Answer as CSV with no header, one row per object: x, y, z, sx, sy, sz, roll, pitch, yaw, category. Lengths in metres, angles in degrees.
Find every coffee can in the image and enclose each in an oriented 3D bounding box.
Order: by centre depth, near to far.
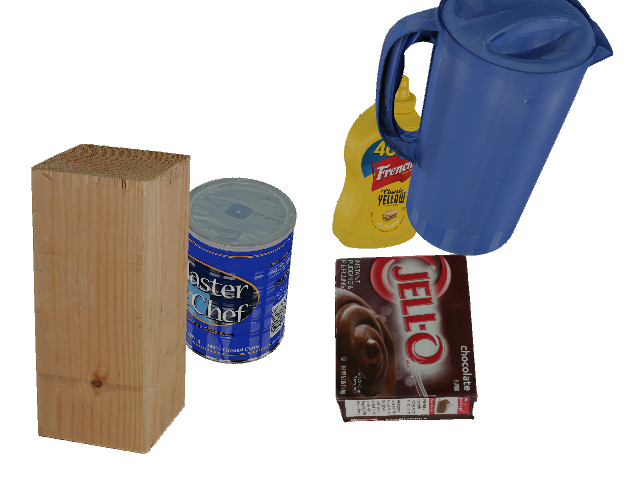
-0.078,0.028,0.983,0.102,0.140,0.103,4,38,-3,coffee can

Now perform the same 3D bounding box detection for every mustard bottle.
0.071,-0.086,1.144,0.096,0.192,0.058,-6,32,-23,mustard bottle

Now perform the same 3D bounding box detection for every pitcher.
0.137,-0.103,0.946,0.149,0.243,0.144,38,53,24,pitcher

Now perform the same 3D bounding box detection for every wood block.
-0.154,0.041,0.795,0.091,0.206,0.090,7,18,11,wood block

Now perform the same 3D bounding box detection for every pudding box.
0.056,0.064,0.711,0.090,0.113,0.039,-3,-34,5,pudding box
